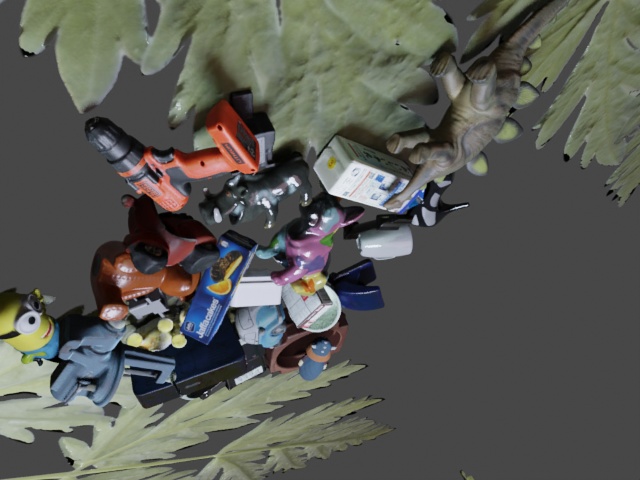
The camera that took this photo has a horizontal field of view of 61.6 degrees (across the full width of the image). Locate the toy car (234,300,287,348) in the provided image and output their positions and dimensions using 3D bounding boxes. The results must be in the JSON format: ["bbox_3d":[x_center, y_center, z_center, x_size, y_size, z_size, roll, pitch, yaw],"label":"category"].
[{"bbox_3d":[-0.134,0.175,1.167,0.103,0.109,0.161,-8,147,-17],"label":"toy car"}]

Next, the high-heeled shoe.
[{"bbox_3d":[0.201,-0.116,1.059,0.145,0.086,0.248,-9,137,29],"label":"high-heeled shoe"}]

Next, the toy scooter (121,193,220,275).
[{"bbox_3d":[-0.240,-0.013,0.833,0.075,0.135,0.184,-41,163,20],"label":"toy scooter"}]

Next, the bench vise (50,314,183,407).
[{"bbox_3d":[-0.355,0.210,0.958,0.240,0.129,0.223,24,105,-38],"label":"bench vise"}]

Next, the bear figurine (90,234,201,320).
[{"bbox_3d":[-0.273,0.065,0.898,0.195,0.132,0.120,15,102,-38],"label":"bear figurine"}]

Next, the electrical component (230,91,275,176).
[{"bbox_3d":[-0.105,-0.156,0.785,0.075,0.048,0.119,-14,146,-19],"label":"electrical component"}]

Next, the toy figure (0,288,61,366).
[{"bbox_3d":[-0.493,0.154,0.908,0.089,0.082,0.180,-21,149,-13],"label":"toy figure"}]

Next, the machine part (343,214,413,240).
[{"bbox_3d":[0.109,-0.029,1.058,0.139,0.039,0.084,-12,-179,38],"label":"machine part"}]

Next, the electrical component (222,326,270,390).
[{"bbox_3d":[-0.187,0.263,1.248,0.115,0.058,0.134,-22,118,-26],"label":"electrical component"}]

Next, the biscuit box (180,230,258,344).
[{"bbox_3d":[-0.183,0.085,0.968,0.202,0.063,0.059,-64,180,15],"label":"biscuit box"}]

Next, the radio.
[{"bbox_3d":[-0.281,0.247,1.133,0.230,0.131,0.073,-17,146,-16],"label":"radio"}]

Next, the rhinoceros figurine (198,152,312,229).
[{"bbox_3d":[-0.102,-0.075,0.872,0.190,0.073,0.112,-26,148,-3],"label":"rhinoceros figurine"}]

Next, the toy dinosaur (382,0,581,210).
[{"bbox_3d":[0.261,-0.227,0.872,0.198,0.105,0.471,18,116,-47],"label":"toy dinosaur"}]

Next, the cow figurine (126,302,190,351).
[{"bbox_3d":[-0.295,0.175,1.074,0.167,0.068,0.098,-26,-170,-2],"label":"cow figurine"}]

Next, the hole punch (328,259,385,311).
[{"bbox_3d":[0.089,0.120,1.261,0.116,0.092,0.142,-23,150,1],"label":"hole punch"}]

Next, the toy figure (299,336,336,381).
[{"bbox_3d":[-0.010,0.275,1.274,0.064,0.058,0.154,-10,139,-34],"label":"toy figure"}]

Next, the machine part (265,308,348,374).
[{"bbox_3d":[-0.041,0.237,1.329,0.201,0.087,0.201,-13,146,-20],"label":"machine part"}]

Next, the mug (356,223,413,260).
[{"bbox_3d":[0.132,0.004,1.146,0.107,0.081,0.109,-7,148,-9],"label":"mug"}]

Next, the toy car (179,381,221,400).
[{"bbox_3d":[-0.269,0.331,1.328,0.202,0.056,0.073,-39,139,15],"label":"toy car"}]

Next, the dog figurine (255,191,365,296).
[{"bbox_3d":[-0.002,-0.003,1.014,0.219,0.109,0.191,-42,143,17],"label":"dog figurine"}]
